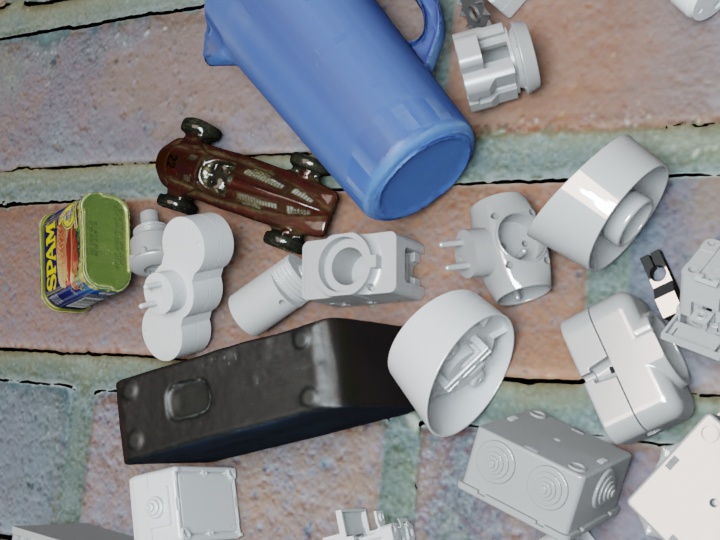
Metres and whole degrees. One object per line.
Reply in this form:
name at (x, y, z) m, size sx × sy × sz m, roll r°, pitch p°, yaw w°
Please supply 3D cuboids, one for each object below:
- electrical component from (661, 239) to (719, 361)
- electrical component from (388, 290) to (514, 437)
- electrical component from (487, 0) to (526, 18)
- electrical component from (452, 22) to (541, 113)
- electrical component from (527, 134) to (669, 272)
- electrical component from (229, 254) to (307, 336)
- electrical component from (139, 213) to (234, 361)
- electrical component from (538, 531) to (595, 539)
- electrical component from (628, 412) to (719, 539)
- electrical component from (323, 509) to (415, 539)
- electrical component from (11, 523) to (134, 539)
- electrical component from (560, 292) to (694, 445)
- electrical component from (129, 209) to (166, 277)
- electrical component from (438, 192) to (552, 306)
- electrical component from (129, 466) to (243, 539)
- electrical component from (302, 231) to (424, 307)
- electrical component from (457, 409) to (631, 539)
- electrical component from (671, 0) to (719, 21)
electrical component at (0.239, 0.018, 0.717) m, size 0.042 × 0.063 × 0.081 m, roll 21°, pitch 50°, yaw 34°
electrical component at (0.071, 0.066, 0.800) m, size 0.099 × 0.099 × 0.064 m, roll -53°, pitch 53°, yaw 13°
electrical component at (0.111, -0.249, 0.849) m, size 0.065 × 0.077 × 0.047 m, roll -49°, pitch 61°, yaw 15°
electrical component at (0.107, -0.160, 0.839) m, size 0.057 × 0.078 × 0.058 m, roll -14°, pitch 72°, yaw 7°
electrical component at (0.170, -0.049, 0.763) m, size 0.064 × 0.099 × 0.099 m, roll 39°, pitch 102°, yaw 25°
electrical component at (-0.069, 0.018, 0.928) m, size 0.081 × 0.043 × 0.043 m, roll -35°, pitch 64°, yaw 22°
electrical component at (-0.164, 0.018, 0.946) m, size 0.052 × 0.074 × 0.138 m, roll 31°, pitch 115°, yaw 29°
electrical component at (0.129, 0.216, 0.766) m, size 0.081 × 0.043 × 0.043 m, roll -38°, pitch 63°, yaw 20°
electrical component at (0.238, 0.153, 0.707) m, size 0.099 × 0.048 × 0.099 m, roll -52°, pitch 59°, yaw 13°
electrical component at (0.012, 0.224, 0.839) m, size 0.064 × 0.042 × 0.081 m, roll -21°, pitch 71°, yaw 25°
electrical component at (-0.229, 0.270, 0.950) m, size 0.150 × 0.089 × 0.061 m, roll 5°, pitch 83°, yaw 33°
electrical component at (0.190, 0.067, 0.751) m, size 0.059 × 0.054 × 0.095 m, roll -31°, pitch 66°, yaw 24°
electrical component at (-0.196, -0.027, 1.017) m, size 0.048 × 0.048 × 0.062 m, roll -26°, pitch 61°, yaw 26°
electrical component at (0.098, -0.014, 0.814) m, size 0.044 × 0.079 × 0.077 m, roll 127°, pitch 133°, yaw -62°
electrical component at (-0.155, 0.202, 0.913) m, size 0.061 × 0.096 × 0.061 m, roll -18°, pitch 71°, yaw 28°
electrical component at (0.000, 0.000, 0.881) m, size 0.089 × 0.056 × 0.050 m, roll -6°, pitch 77°, yaw 31°
electrical component at (0.131, 0.139, 0.749) m, size 0.100 × 0.100 × 0.048 m, roll 23°, pitch 106°, yaw 33°
electrical component at (0.239, -0.214, 0.781) m, size 0.045 × 0.045 × 0.055 m, roll -46°, pitch 61°, yaw 16°
